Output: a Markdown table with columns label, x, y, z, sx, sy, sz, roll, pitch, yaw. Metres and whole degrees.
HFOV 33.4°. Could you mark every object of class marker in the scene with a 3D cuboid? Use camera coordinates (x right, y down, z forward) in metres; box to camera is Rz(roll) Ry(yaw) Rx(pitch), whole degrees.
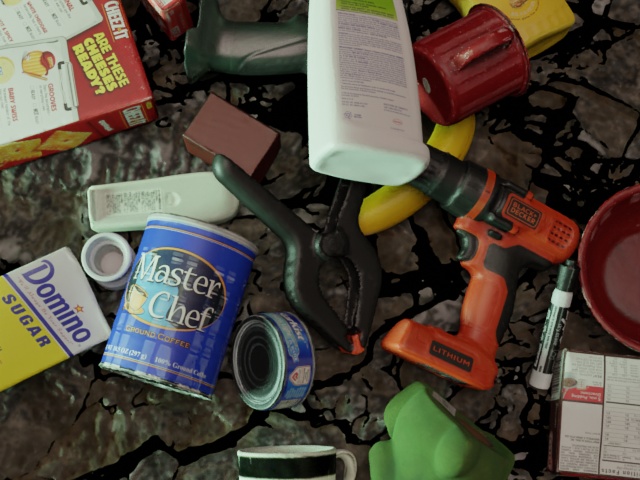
| label | x | y | z | sx | sy | sz | roll | pitch | yaw |
| --- | --- | --- | --- | --- | --- | --- | --- | --- | --- |
| marker | 0.210 | 0.075 | 0.953 | 0.020 | 0.020 | 0.121 | 12 | 104 | 2 |

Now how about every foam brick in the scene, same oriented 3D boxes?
| label | x | y | z | sx | sy | sz | roll | pitch | yaw |
| --- | --- | --- | --- | --- | --- | --- | --- | --- | --- |
| foam brick | -0.081 | -0.091 | 0.995 | 0.078 | 0.053 | 0.051 | 32 | 79 | 6 |

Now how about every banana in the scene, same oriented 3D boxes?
| label | x | y | z | sx | sy | sz | roll | pitch | yaw |
| --- | --- | --- | --- | --- | --- | --- | --- | --- | --- |
| banana | 0.092 | -0.071 | 1.003 | 0.070 | 0.037 | 0.197 | 26 | 74 | 32 |

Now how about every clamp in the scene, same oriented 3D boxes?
| label | x | y | z | sx | sy | sz | roll | pitch | yaw |
| --- | --- | --- | --- | --- | --- | --- | --- | --- | --- |
| clamp | -0.006 | 0.001 | 0.938 | 0.164 | 0.036 | 0.210 | -10 | 94 | -24 |

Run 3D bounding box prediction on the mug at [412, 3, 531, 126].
| label | x | y | z | sx | sy | sz | roll | pitch | yaw |
| --- | --- | --- | --- | --- | --- | --- | --- | --- | --- |
| mug | 0.132 | -0.156 | 0.951 | 0.081 | 0.117 | 0.093 | -29 | 89 | -17 |

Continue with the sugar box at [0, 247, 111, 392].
| label | x | y | z | sx | sy | sz | roll | pitch | yaw |
| --- | --- | --- | --- | --- | --- | --- | --- | --- | --- |
| sugar box | -0.280 | 0.083 | 0.929 | 0.176 | 0.048 | 0.093 | -27 | 92 | -19 |

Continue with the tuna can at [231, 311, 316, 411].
| label | x | y | z | sx | sy | sz | roll | pitch | yaw |
| --- | --- | --- | --- | --- | --- | --- | --- | --- | --- |
| tuna can | -0.042 | 0.106 | 0.933 | 0.033 | 0.086 | 0.086 | 0 | 75 | -38 |

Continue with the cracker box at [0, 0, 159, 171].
| label | x | y | z | sx | sy | sz | roll | pitch | yaw |
| --- | --- | --- | --- | --- | --- | --- | --- | --- | --- |
| cracker box | -0.278 | -0.162 | 0.999 | 0.213 | 0.072 | 0.164 | -19 | 80 | -6 |

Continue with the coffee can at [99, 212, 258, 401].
| label | x | y | z | sx | sy | sz | roll | pitch | yaw |
| --- | --- | --- | --- | --- | --- | --- | --- | --- | --- |
| coffee can | -0.123 | 0.059 | 0.935 | 0.103 | 0.103 | 0.140 | 16 | 78 | 3 |

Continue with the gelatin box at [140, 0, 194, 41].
| label | x | y | z | sx | sy | sz | roll | pitch | yaw |
| --- | --- | --- | --- | --- | --- | --- | --- | --- | --- |
| gelatin box | -0.160 | -0.241 | 1.016 | 0.030 | 0.073 | 0.089 | -37 | 82 | -7 |

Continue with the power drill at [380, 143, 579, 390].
| label | x | y | z | sx | sy | sz | roll | pitch | yaw |
| --- | --- | --- | --- | --- | --- | --- | --- | --- | --- |
| power drill | 0.125 | 0.026 | 0.952 | 0.184 | 0.057 | 0.187 | 27 | 81 | -11 |

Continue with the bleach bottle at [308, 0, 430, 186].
| label | x | y | z | sx | sy | sz | roll | pitch | yaw |
| --- | --- | --- | --- | --- | --- | --- | --- | --- | --- |
| bleach bottle | 0.040 | -0.178 | 0.936 | 0.102 | 0.068 | 0.251 | 8 | 68 | -21 |

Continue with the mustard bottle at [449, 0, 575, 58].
| label | x | y | z | sx | sy | sz | roll | pitch | yaw |
| --- | --- | --- | --- | --- | --- | --- | --- | --- | --- |
| mustard bottle | 0.157 | -0.262 | 1.032 | 0.096 | 0.058 | 0.192 | -28 | 79 | -9 |

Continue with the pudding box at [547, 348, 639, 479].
| label | x | y | z | sx | sy | sz | roll | pitch | yaw |
| --- | --- | --- | --- | --- | --- | --- | --- | --- | --- |
| pudding box | 0.253 | 0.157 | 0.952 | 0.090 | 0.039 | 0.113 | 6 | 79 | -1 |

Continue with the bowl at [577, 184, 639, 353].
| label | x | y | z | sx | sy | sz | roll | pitch | yaw |
| --- | --- | --- | --- | --- | --- | --- | --- | --- | --- |
| bowl | 0.308 | 0.030 | 0.971 | 0.162 | 0.055 | 0.162 | 0 | 78 | -1 |
